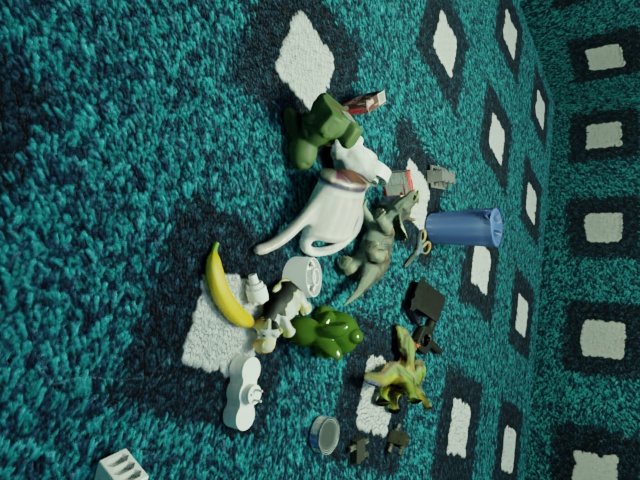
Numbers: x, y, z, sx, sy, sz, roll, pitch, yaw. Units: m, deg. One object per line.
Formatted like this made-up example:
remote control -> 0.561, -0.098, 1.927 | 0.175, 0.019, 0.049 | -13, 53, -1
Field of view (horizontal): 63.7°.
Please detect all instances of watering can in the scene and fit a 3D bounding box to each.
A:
watering can -> 0.004, -0.060, 1.187 | 0.348, 0.105, 0.221 | -4, 117, -51

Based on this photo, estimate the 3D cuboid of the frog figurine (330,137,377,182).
frog figurine -> 0.087, -0.220, 1.322 | 0.137, 0.123, 0.159 | 7, 93, -27

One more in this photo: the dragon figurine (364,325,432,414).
dragon figurine -> 0.231, 0.368, 1.525 | 0.403, 0.121, 0.249 | 47, 35, -44
